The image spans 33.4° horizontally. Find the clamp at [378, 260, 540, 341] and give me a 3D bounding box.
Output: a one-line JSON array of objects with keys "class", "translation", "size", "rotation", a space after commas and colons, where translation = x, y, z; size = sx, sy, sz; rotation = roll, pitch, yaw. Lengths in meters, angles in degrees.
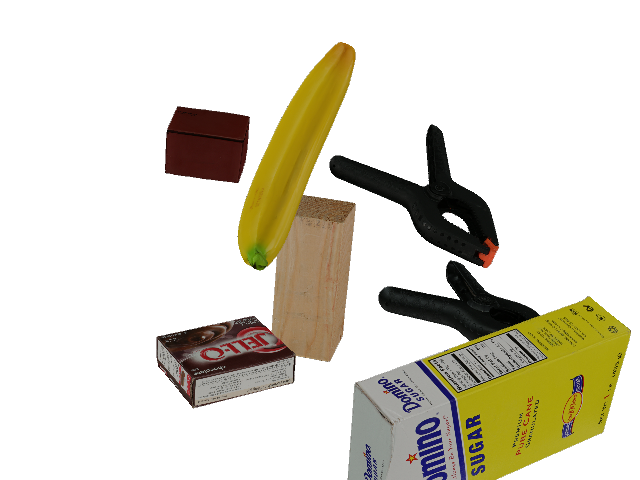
[{"class": "clamp", "translation": [0.155, 0.066, 1.031], "size": [0.172, 0.039, 0.120], "rotation": [24, 36, 29]}]

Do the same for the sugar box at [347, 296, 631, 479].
[{"class": "sugar box", "translation": [0.103, 0.104, 0.650], "size": [0.176, 0.093, 0.048], "rotation": [-19, 41, -26]}]

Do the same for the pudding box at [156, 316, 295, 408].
[{"class": "pudding box", "translation": [-0.093, 0.118, 1.050], "size": [0.113, 0.039, 0.090], "rotation": [-13, 27, -28]}]

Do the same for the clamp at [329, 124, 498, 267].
[{"class": "clamp", "translation": [0.118, -0.047, 1.208], "size": [0.164, 0.210, 0.036], "rotation": [-15, -38, -27]}]

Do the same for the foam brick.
[{"class": "foam brick", "translation": [-0.113, -0.097, 1.075], "size": [0.078, 0.051, 0.053], "rotation": [8, 34, 2]}]

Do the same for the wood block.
[{"class": "wood block", "translation": [-0.011, 0.051, 1.484], "size": [0.090, 0.206, 0.090], "rotation": [9, 22, 10]}]

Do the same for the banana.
[{"class": "banana", "translation": [-0.020, -0.054, 0.778], "size": [0.037, 0.197, 0.070], "rotation": [30, -27, -23]}]
